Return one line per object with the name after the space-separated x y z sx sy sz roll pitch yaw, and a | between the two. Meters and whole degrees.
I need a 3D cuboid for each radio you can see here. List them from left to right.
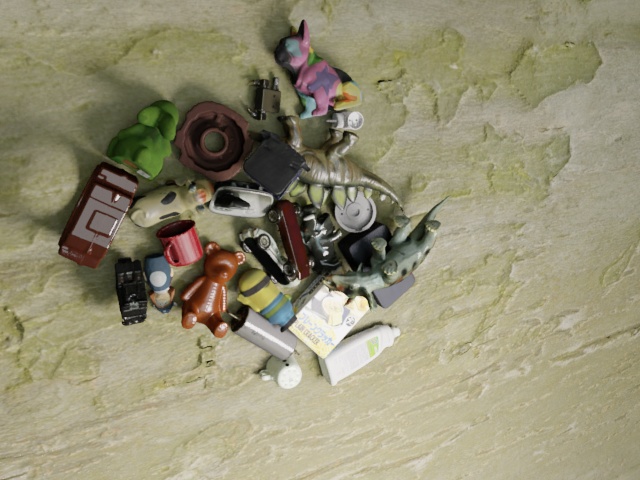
0.162 0.065 1.488 0.131 0.073 0.229 -38 117 -12 | radio

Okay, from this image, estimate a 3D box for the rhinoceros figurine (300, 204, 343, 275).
-0.003 -0.004 1.401 0.112 0.073 0.190 -14 111 -10 | rhinoceros figurine

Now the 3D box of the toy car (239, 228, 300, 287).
-0.124 0.044 1.349 0.201 0.074 0.056 52 48 -25 | toy car

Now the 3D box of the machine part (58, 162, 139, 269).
-0.457 -0.056 1.105 0.087 0.202 0.201 26 92 -24 | machine part

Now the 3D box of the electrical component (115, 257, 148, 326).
-0.425 0.108 1.201 0.058 0.134 0.114 -7 149 -25 | electrical component

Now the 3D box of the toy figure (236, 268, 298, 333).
-0.129 0.147 1.351 0.180 0.082 0.089 45 116 -2 | toy figure

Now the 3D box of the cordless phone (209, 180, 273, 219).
-0.169 -0.088 1.237 0.146 0.184 0.088 7 96 -25 | cordless phone

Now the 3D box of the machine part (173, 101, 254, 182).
-0.241 -0.224 1.224 0.179 0.056 0.179 -2 102 -10 | machine part

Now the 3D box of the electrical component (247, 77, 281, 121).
-0.133 -0.334 1.269 0.078 0.045 0.102 -17 115 -50 | electrical component

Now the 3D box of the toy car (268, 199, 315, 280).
-0.072 0.000 1.324 0.089 0.053 0.202 -24 102 -51 | toy car

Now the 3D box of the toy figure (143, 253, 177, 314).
-0.378 0.108 1.267 0.064 0.058 0.154 0 109 15 | toy figure

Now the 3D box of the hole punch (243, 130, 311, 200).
-0.104 -0.165 1.232 0.142 0.092 0.116 39 80 3 | hole punch

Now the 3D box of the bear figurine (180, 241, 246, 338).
-0.251 0.114 1.286 0.120 0.132 0.195 26 98 -28 | bear figurine

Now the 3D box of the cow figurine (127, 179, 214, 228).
-0.330 -0.087 1.194 0.195 0.127 0.085 -22 114 -14 | cow figurine

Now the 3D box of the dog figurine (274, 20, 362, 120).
-0.006 -0.406 1.273 0.191 0.109 0.219 -20 108 -18 | dog figurine

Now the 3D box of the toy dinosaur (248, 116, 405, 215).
0.017 -0.179 1.326 0.471 0.105 0.198 15 101 -12 | toy dinosaur

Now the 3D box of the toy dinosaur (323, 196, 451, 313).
0.203 0.047 1.395 0.405 0.131 0.192 -31 153 -26 | toy dinosaur

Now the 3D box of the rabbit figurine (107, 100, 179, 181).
-0.364 -0.233 1.145 0.121 0.159 0.170 28 75 -18 | rabbit figurine

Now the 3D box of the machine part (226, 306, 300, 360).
-0.144 0.241 1.392 0.243 0.079 0.079 38 86 -28 | machine part
